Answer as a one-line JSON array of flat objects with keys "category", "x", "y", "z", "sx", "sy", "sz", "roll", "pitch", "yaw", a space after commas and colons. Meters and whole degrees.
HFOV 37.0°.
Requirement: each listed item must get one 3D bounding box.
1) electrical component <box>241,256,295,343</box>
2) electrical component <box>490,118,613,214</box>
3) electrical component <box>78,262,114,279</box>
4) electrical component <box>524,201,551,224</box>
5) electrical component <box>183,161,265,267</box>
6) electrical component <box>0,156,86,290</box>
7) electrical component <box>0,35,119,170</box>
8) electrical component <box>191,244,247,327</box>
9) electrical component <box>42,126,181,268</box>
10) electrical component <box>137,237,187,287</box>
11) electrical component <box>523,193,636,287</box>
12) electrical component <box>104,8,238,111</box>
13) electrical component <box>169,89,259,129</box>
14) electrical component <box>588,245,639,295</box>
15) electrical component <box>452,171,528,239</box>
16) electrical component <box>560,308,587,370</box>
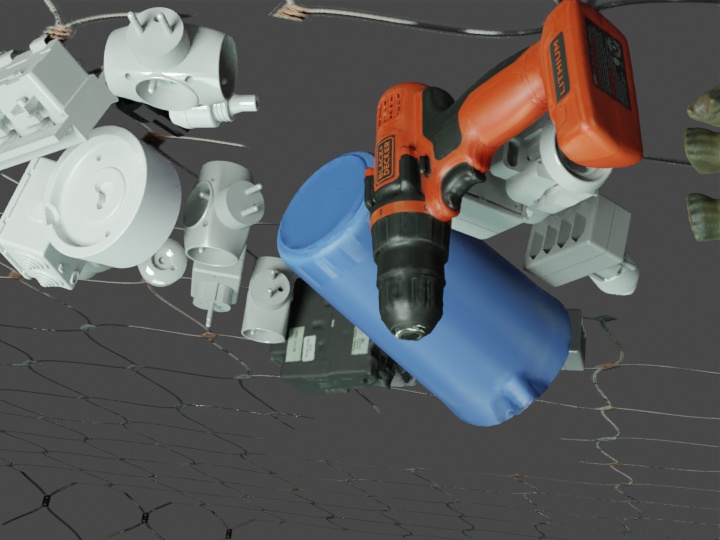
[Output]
[{"category": "electrical component", "x": -0.088, "y": 0.024, "z": 1.053, "sx": 0.043, "sy": 0.077, "sz": 0.079, "roll": 9, "pitch": 159, "yaw": -4}, {"category": "electrical component", "x": 0.139, "y": -0.075, "z": 0.746, "sx": 0.078, "sy": 0.058, "sz": 0.057, "roll": 17, "pitch": 160, "yaw": -21}, {"category": "electrical component", "x": -0.262, "y": -0.018, "z": 1.052, "sx": 0.045, "sy": 0.045, "sz": 0.055, "roll": 23, "pitch": 154, "yaw": -34}, {"category": "electrical component", "x": 0.136, "y": -0.062, "z": 0.808, "sx": 0.040, "sy": 0.040, "sz": 0.046, "roll": 14, "pitch": 152, "yaw": -17}, {"category": "electrical component", "x": -0.104, "y": -0.050, "z": 0.868, "sx": 0.044, "sy": 0.077, "sz": 0.079, "roll": 23, "pitch": 154, "yaw": -34}, {"category": "electrical component", "x": -0.262, "y": -0.039, "z": 0.923, "sx": 0.048, "sy": 0.099, "sz": 0.099, "roll": 18, "pitch": 161, "yaw": 10}, {"category": "electrical component", "x": -0.240, "y": -0.116, "z": 0.760, "sx": 0.121, "sy": 0.078, "sz": 0.063, "roll": -10, "pitch": 131, "yaw": 38}, {"category": "electrical component", "x": -0.143, "y": 0.018, "z": 1.059, "sx": 0.047, "sy": 0.075, "sz": 0.083, "roll": 10, "pitch": 159, "yaw": -7}, {"category": "electrical component", "x": -0.192, "y": -0.053, "z": 0.855, "sx": 0.108, "sy": 0.108, "sz": 0.060, "roll": -5, "pitch": 162, "yaw": 30}, {"category": "electrical component", "x": -0.198, "y": -0.004, "z": 1.068, "sx": 0.048, "sy": 0.048, "sz": 0.062, "roll": 12, "pitch": 166, "yaw": -11}, {"category": "electrical component", "x": 0.192, "y": -0.015, "z": 0.882, "sx": 0.076, "sy": 0.047, "sz": 0.083, "roll": 28, "pitch": 153, "yaw": -21}, {"category": "electrical component", "x": -0.125, "y": -0.140, "z": 0.687, "sx": 0.077, "sy": 0.044, "sz": 0.079, "roll": 4, "pitch": 159, "yaw": 9}, {"category": "electrical component", "x": -0.101, "y": -0.117, "z": 0.754, "sx": 0.061, "sy": 0.035, "sz": 0.035, "roll": 1, "pitch": 158, "yaw": 11}, {"category": "electrical component", "x": 0.225, "y": 0.002, "z": 0.941, "sx": 0.040, "sy": 0.040, "sz": 0.078, "roll": -5, "pitch": 156, "yaw": 29}, {"category": "electrical component", "x": 0.069, "y": -0.068, "z": 0.782, "sx": 0.096, "sy": 0.061, "sz": 0.061, "roll": 19, "pitch": 157, "yaw": -27}, {"category": "electrical component", "x": 0.194, "y": 0.072, "z": 1.123, "sx": 0.077, "sy": 0.047, "sz": 0.065, "roll": 1, "pitch": 158, "yaw": 18}]
